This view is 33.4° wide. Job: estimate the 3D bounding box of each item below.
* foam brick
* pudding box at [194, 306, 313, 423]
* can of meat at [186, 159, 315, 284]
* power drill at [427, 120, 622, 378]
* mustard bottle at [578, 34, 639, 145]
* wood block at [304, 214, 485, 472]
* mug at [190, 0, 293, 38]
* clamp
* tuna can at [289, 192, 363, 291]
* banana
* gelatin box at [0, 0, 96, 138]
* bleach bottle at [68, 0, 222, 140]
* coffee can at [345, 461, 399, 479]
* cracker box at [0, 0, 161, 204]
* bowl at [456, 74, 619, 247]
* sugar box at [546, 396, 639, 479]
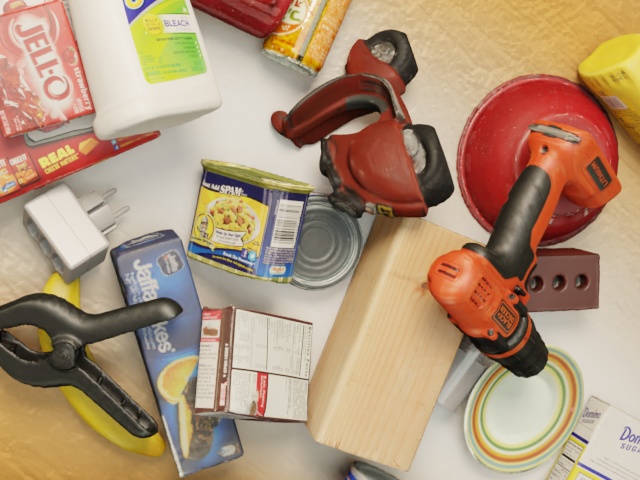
[{"bbox_3d":[0.210,0.036,0.981,0.078,0.051,0.053,-3,98,-12],"label":"foam brick"},{"bbox_3d":[-0.053,0.106,0.900,0.113,0.039,0.090,19,70,-53],"label":"pudding box"},{"bbox_3d":[-0.060,-0.016,0.891,0.057,0.102,0.084,3,102,-51],"label":"can of meat"},{"bbox_3d":[0.178,0.011,0.886,0.187,0.057,0.184,-59,139,-11],"label":"power drill"},{"bbox_3d":[0.318,-0.098,0.963,0.058,0.096,0.191,-44,104,-4],"label":"mustard bottle"},{"bbox_3d":[0.066,0.083,0.936,0.090,0.090,0.206,21,93,-13],"label":"wood block"},{"bbox_3d":[-0.062,-0.212,0.858,0.081,0.117,0.093,23,105,-19],"label":"mug"},{"bbox_3d":[-0.198,0.098,0.865,0.171,0.039,0.120,6,98,7],"label":"clamp"},{"bbox_3d":[-0.006,0.001,0.938,0.086,0.034,0.086,-2,98,-12],"label":"tuna can"},{"bbox_3d":[-0.194,0.106,0.909,0.069,0.037,0.198,-20,101,-8],"label":"banana"},{"bbox_3d":[-0.215,-0.129,0.802,0.073,0.030,0.089,-18,101,-12],"label":"gelatin box"},{"bbox_3d":[-0.155,-0.207,0.800,0.102,0.068,0.251,-19,92,-49],"label":"bleach bottle"},{"bbox_3d":[0.038,0.284,0.950,0.102,0.103,0.140,31,90,-14],"label":"coffee can"},{"bbox_3d":[-0.244,-0.150,0.848,0.164,0.072,0.213,-24,101,-9],"label":"cracker box"},{"bbox_3d":[0.208,-0.069,0.965,0.162,0.055,0.162,-2,98,-12],"label":"bowl"},{"bbox_3d":[0.262,0.249,1.025,0.093,0.048,0.176,30,87,-15],"label":"sugar box"}]
